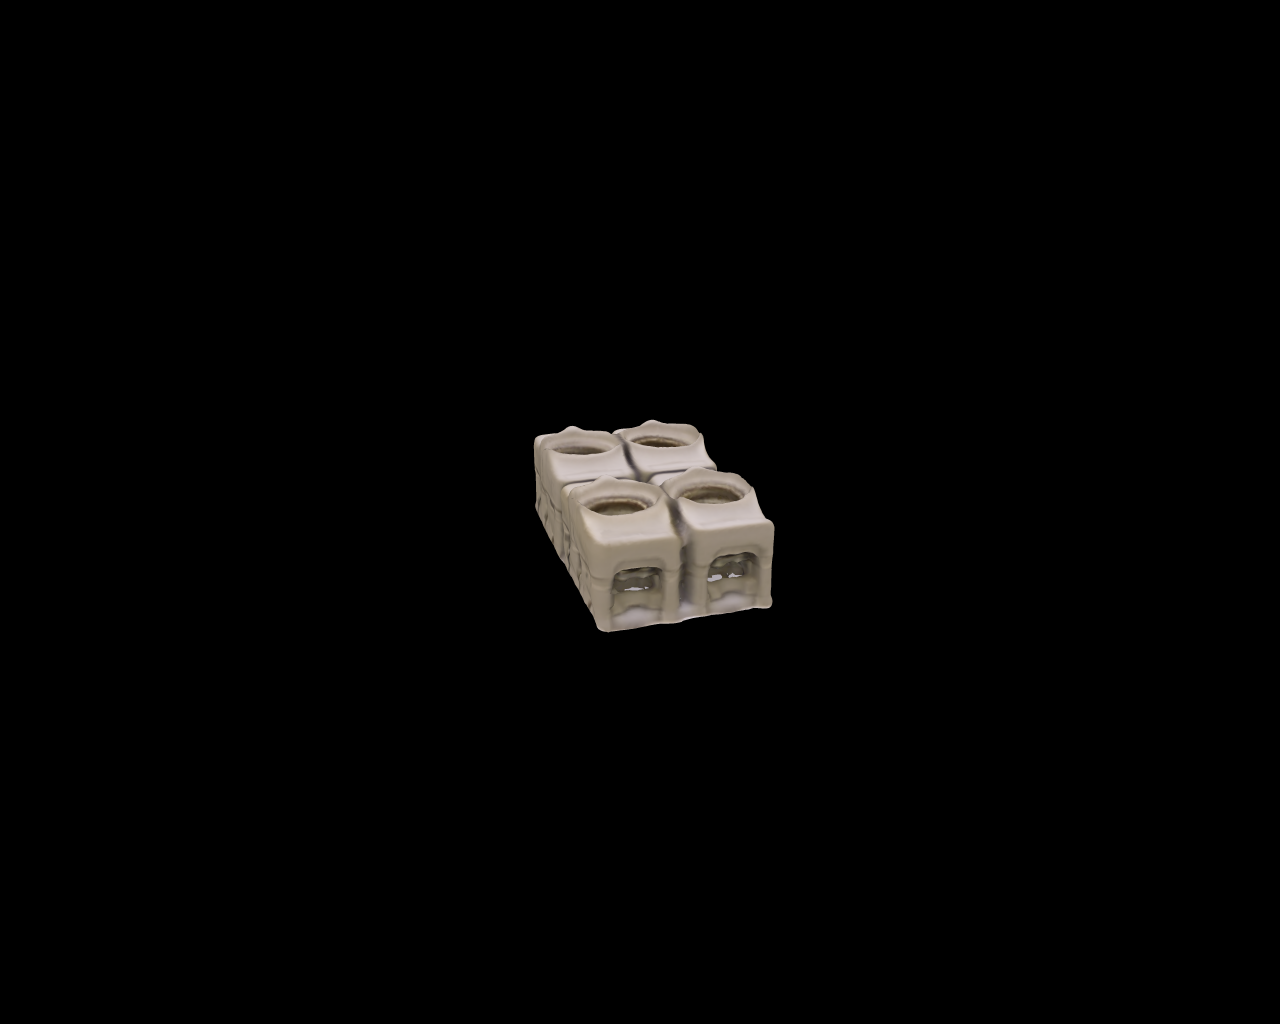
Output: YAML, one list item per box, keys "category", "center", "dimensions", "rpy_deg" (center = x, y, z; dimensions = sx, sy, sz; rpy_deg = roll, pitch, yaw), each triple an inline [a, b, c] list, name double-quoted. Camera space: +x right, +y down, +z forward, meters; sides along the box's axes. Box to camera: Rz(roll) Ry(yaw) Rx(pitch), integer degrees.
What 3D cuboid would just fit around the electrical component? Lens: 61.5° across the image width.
- category: "electrical component"
  center: [0.001, -0.003, 0.650]
  dimensions: [0.105, 0.060, 0.186]
  rpy_deg: [-6, 23, -14]
